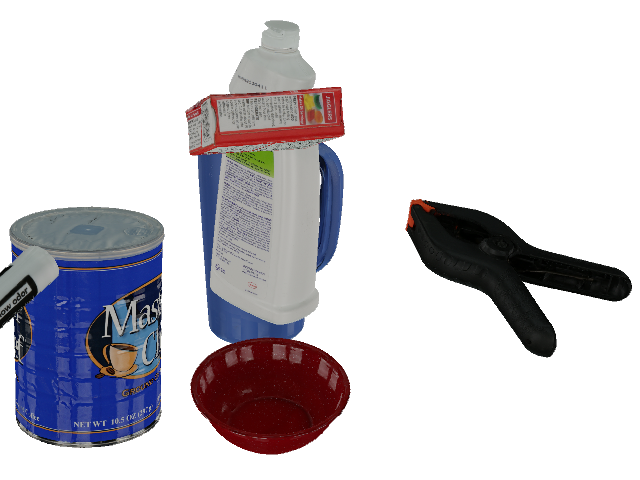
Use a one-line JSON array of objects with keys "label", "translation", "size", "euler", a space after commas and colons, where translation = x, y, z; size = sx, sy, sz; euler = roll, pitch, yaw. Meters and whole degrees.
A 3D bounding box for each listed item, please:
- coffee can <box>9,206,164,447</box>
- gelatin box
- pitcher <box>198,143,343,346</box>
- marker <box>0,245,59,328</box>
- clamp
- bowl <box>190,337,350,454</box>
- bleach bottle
[{"label": "coffee can", "translation": [-0.161, 0.057, 0.742], "size": [0.103, 0.140, 0.103], "euler": [3, 17, -1]}, {"label": "gelatin box", "translation": [-0.034, -0.067, 0.606], "size": [0.073, 0.030, 0.089], "euler": [-6, 3, -15]}, {"label": "pitcher", "translation": [-0.060, -0.011, 1.157], "size": [0.145, 0.243, 0.149], "euler": [-3, 20, -11]}, {"label": "marker", "translation": [-0.158, 0.045, 0.454], "size": [0.020, 0.020, 0.121], "euler": [0, 36, 38]}, {"label": "clamp", "translation": [0.141, 0.016, 0.787], "size": [0.120, 0.039, 0.172], "euler": [-13, 42, -40]}, {"label": "bowl", "translation": [-0.051, 0.168, 1.091], "size": [0.162, 0.055, 0.162], "euler": [1, 31, -1]}, {"label": "bleach bottle", "translation": [-0.039, -0.060, 0.916], "size": [0.103, 0.251, 0.067], "euler": [24, 30, 31]}]
